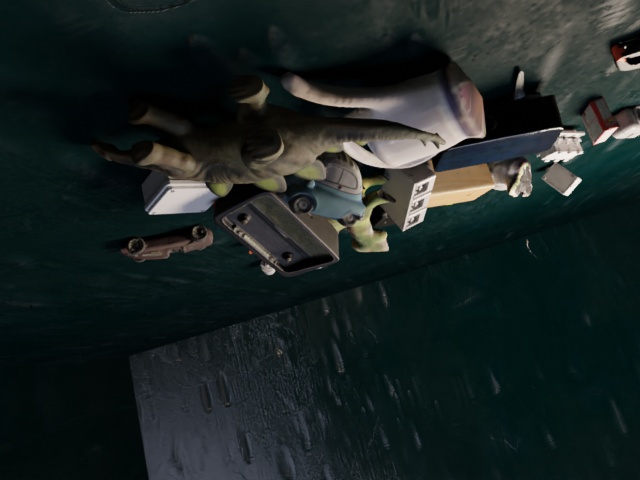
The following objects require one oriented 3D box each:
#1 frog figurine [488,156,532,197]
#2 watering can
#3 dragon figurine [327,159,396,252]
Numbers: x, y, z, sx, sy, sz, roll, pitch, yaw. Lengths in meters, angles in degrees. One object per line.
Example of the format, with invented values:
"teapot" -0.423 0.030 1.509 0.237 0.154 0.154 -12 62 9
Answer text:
"frog figurine" 0.433 -0.166 1.279 0.161 0.120 0.139 22 38 40
"watering can" 0.114 -0.186 0.753 0.223 0.106 0.345 -19 -21 26
"dragon figurine" 0.003 -0.051 1.010 0.408 0.125 0.239 16 -53 -37
